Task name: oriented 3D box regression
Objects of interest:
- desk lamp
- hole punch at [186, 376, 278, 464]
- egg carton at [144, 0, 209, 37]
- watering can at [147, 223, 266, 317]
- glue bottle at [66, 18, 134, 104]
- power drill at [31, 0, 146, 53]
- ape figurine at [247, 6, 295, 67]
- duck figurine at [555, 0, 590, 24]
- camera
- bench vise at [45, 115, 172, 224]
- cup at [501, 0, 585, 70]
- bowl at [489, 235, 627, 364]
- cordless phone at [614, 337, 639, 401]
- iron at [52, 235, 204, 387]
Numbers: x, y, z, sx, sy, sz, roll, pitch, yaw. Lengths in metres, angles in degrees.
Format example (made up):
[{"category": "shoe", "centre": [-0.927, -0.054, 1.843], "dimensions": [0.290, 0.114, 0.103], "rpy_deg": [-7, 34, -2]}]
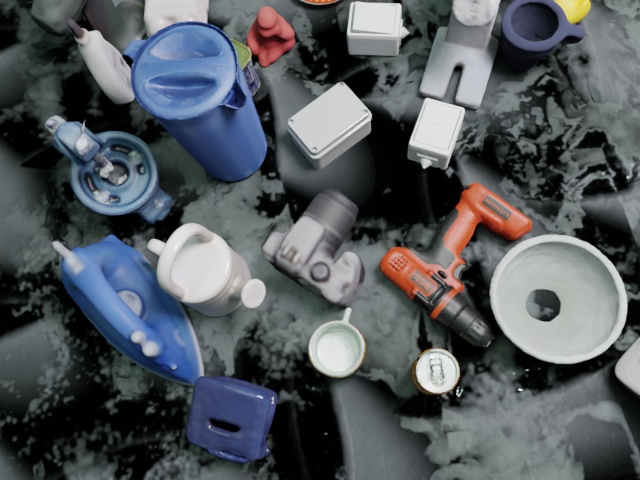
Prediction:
[{"category": "desk lamp", "centre": [0.222, -0.330, 0.808], "dimensions": [0.117, 0.214, 0.203], "rpy_deg": [15, 76, 11]}, {"category": "hole punch", "centre": [-0.115, 0.235, 0.749], "dimensions": [0.108, 0.091, 0.101], "rpy_deg": [12, 76, 10]}, {"category": "egg carton", "centre": [-0.234, -0.393, 0.950], "dimensions": [0.107, 0.069, 0.150], "rpy_deg": [-3, 74, 6]}, {"category": "watering can", "centre": [-0.153, 0.038, 0.754], "dimensions": [0.172, 0.194, 0.101], "rpy_deg": [3, 74, 7]}, {"category": "glue bottle", "centre": [-0.338, -0.281, 0.876], "dimensions": [0.037, 0.173, 0.078], "rpy_deg": [-13, 73, 3]}, {"category": "power drill", "centre": [-0.342, -0.395, 0.890], "dimensions": [0.075, 0.208, 0.230], "rpy_deg": [24, 78, 12]}, {"category": "ape figurine", "centre": [-0.080, -0.331, 0.904], "dimensions": [0.077, 0.092, 0.076], "rpy_deg": [4, 75, 8]}, {"category": "duck figurine", "centre": [0.368, -0.384, 0.874], "dimensions": [0.104, 0.086, 0.077], "rpy_deg": [38, 82, 15]}, {"category": "camera", "centre": [0.007, 0.003, 0.796], "dimensions": [0.143, 0.101, 0.137], "rpy_deg": [31, 80, 14]}, {"category": "bench vise", "centre": [-0.327, -0.111, 0.802], "dimensions": [0.207, 0.220, 0.121], "rpy_deg": [19, 77, 11]}, {"category": "cup", "centre": [0.321, -0.295, 0.849], "dimensions": [0.117, 0.095, 0.092], "rpy_deg": [13, 76, 10]}, {"category": "bowl", "centre": [0.305, 0.081, 0.755], "dimensions": [0.167, 0.075, 0.167], "rpy_deg": [-2, 74, 6]}, {"category": "cordless phone", "centre": [0.445, 0.136, 0.667], "dimensions": [0.147, 0.185, 0.094], "rpy_deg": [-44, 74, -7]}, {"category": "iron", "centre": [-0.259, 0.099, 0.776], "dimensions": [0.119, 0.141, 0.258], "rpy_deg": [-44, 74, -7]}]
